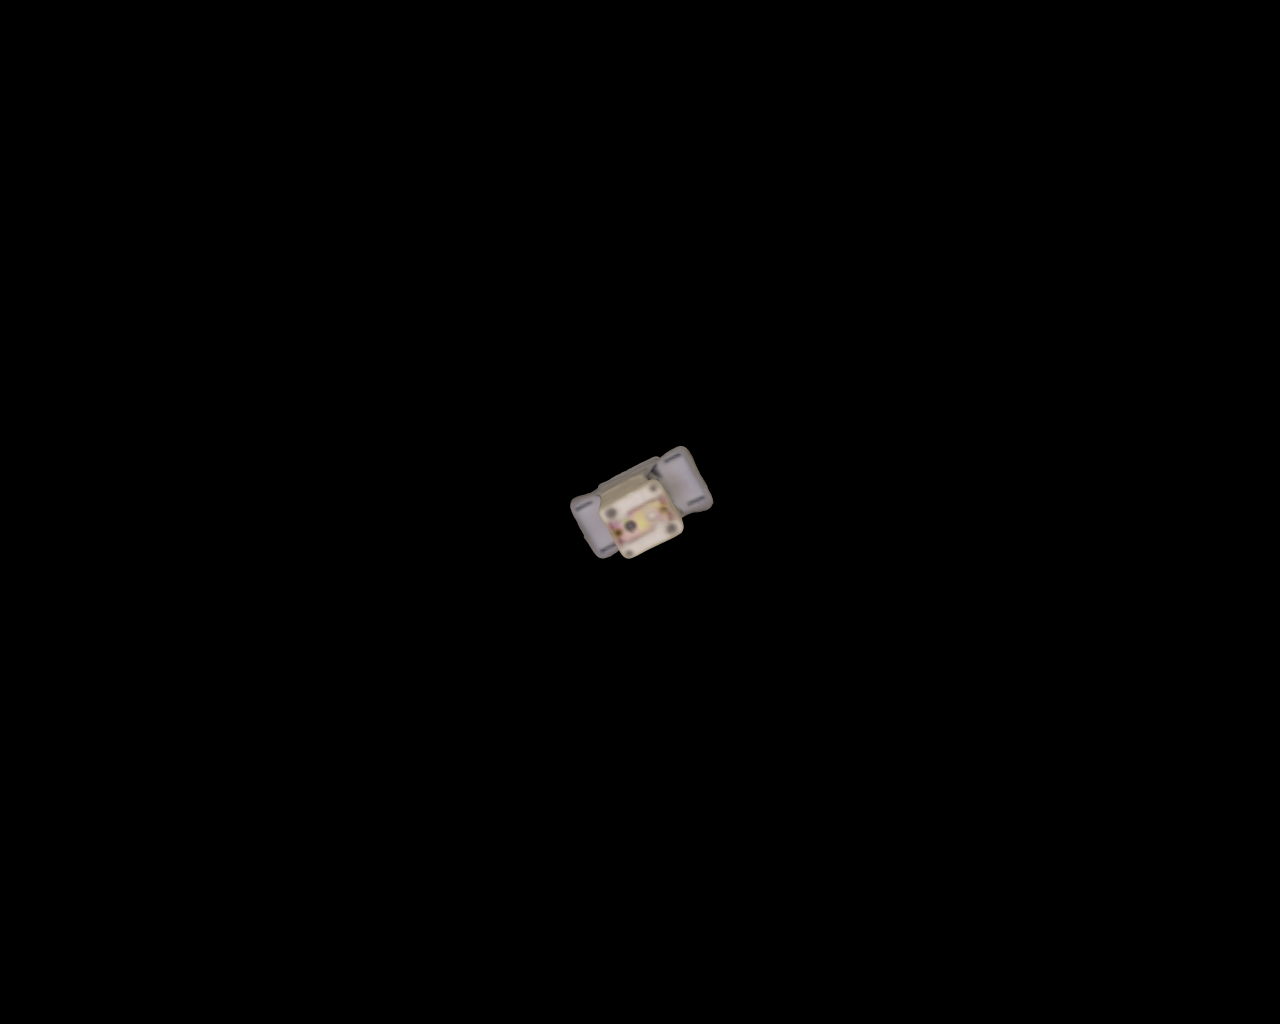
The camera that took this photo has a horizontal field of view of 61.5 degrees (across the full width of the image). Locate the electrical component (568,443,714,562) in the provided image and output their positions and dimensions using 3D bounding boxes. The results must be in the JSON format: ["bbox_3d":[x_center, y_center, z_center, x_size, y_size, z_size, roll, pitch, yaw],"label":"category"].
[{"bbox_3d":[0.001,-0.003,0.650,0.081,0.042,0.064,-27,14,7],"label":"electrical component"}]
